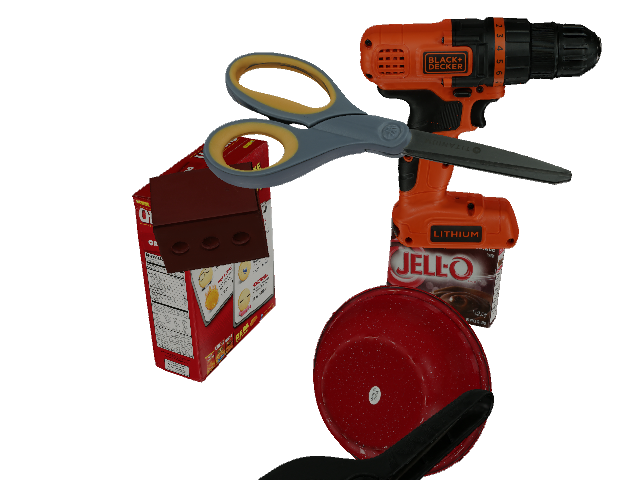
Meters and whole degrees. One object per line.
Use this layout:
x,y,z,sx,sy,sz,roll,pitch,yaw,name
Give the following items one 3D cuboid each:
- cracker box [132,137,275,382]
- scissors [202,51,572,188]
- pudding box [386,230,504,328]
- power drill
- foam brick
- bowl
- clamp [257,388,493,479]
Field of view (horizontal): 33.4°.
-0.119,0.015,1.137,0.072,0.214,0.164,13,34,24,cracker box
0.022,-0.044,0.572,0.202,0.096,0.016,29,-22,23,scissors
0.124,0.030,1.068,0.114,0.090,0.039,10,22,18,pudding box
0.125,-0.086,0.856,0.184,0.188,0.057,1,26,7,power drill
-0.081,-0.016,0.770,0.078,0.051,0.053,-10,-39,-1,foam brick
0.053,0.119,0.864,0.162,0.162,0.055,0,4,28,bowl
0.032,0.156,0.650,0.210,0.036,0.164,-7,30,3,clamp
